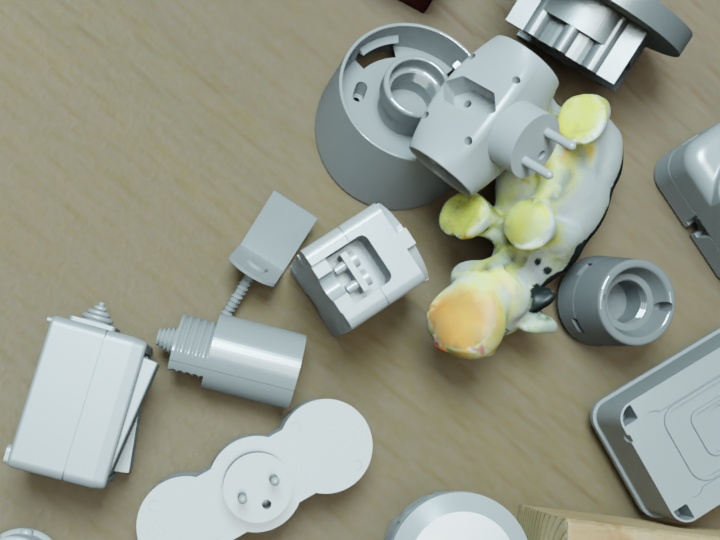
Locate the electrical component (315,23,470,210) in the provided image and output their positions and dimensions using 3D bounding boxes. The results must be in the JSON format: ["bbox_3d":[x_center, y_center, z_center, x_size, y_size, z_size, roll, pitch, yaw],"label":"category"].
[{"bbox_3d":[0.026,-0.093,0.639,0.099,0.064,0.099,4,70,-11],"label":"electrical component"}]

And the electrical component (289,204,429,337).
[{"bbox_3d":[0.000,0.000,0.599,0.056,0.089,0.050,-33,89,-10],"label":"electrical component"}]

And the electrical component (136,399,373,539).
[{"bbox_3d":[-0.057,0.117,0.587,0.138,0.074,0.052,-28,88,-10],"label":"electrical component"}]

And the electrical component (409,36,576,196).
[{"bbox_3d":[0.079,-0.074,0.571,0.079,0.043,0.077,37,89,36],"label":"electrical component"}]

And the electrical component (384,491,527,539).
[{"bbox_3d":[0.052,0.164,0.607,0.080,0.051,0.080,1,84,-7],"label":"electrical component"}]

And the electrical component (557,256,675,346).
[{"bbox_3d":[0.152,0.019,0.634,0.055,0.047,0.055,0,90,-16],"label":"electrical component"}]

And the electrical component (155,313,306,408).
[{"bbox_3d":[-0.075,0.048,0.608,0.081,0.043,0.043,15,82,-5],"label":"electrical component"}]

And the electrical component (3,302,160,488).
[{"bbox_3d":[-0.145,0.066,0.587,0.061,0.062,0.096,16,82,-5],"label":"electrical component"}]

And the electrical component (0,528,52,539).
[{"bbox_3d":[-0.185,0.162,0.570,0.048,0.062,0.048,1,80,-5],"label":"electrical component"}]

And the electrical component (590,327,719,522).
[{"bbox_3d":[0.203,0.088,0.633,0.113,0.057,0.078,-29,88,-10],"label":"electrical component"}]

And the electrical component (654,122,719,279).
[{"bbox_3d":[0.231,-0.042,0.650,0.054,0.059,0.095,-33,88,-10],"label":"electrical component"}]
